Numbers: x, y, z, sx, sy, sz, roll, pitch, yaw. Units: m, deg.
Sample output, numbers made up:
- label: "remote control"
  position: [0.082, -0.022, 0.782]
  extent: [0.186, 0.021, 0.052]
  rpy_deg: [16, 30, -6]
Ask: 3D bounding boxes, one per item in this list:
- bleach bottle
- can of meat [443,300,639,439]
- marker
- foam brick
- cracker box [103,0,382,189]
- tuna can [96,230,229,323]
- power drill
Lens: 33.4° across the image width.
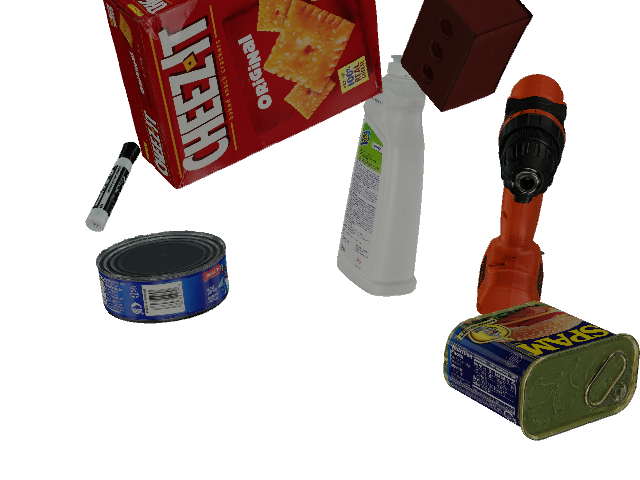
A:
- label: "bleach bottle"
  position: [0.076, -0.073, 1.161]
  extent: [0.068, 0.251, 0.103]
  rpy_deg: [-4, 23, -29]
- label: "can of meat"
  position: [0.145, 0.082, 0.712]
  extent: [0.101, 0.057, 0.084]
  rpy_deg: [-11, 20, -30]
- label: "marker"
  position: [-0.208, -0.057, 1.077]
  extent: [0.020, 0.121, 0.020]
  rpy_deg: [8, -43, 8]
- label: "foam brick"
  position: [0.097, -0.135, 0.721]
  extent: [0.051, 0.053, 0.078]
  rpy_deg: [-25, -25, -27]
- label: "cracker box"
  position: [-0.054, -0.159, 0.876]
  extent: [0.213, 0.164, 0.072]
  rpy_deg: [-28, 46, -22]
- label: "tuna can"
  position: [-0.104, 0.023, 0.709]
  extent: [0.086, 0.034, 0.086]
  rpy_deg: [-4, 20, 1]
- label: "power drill"
  position: [0.170, -0.028, 0.897]
  extent: [0.057, 0.188, 0.184]
  rpy_deg: [10, 31, 11]
